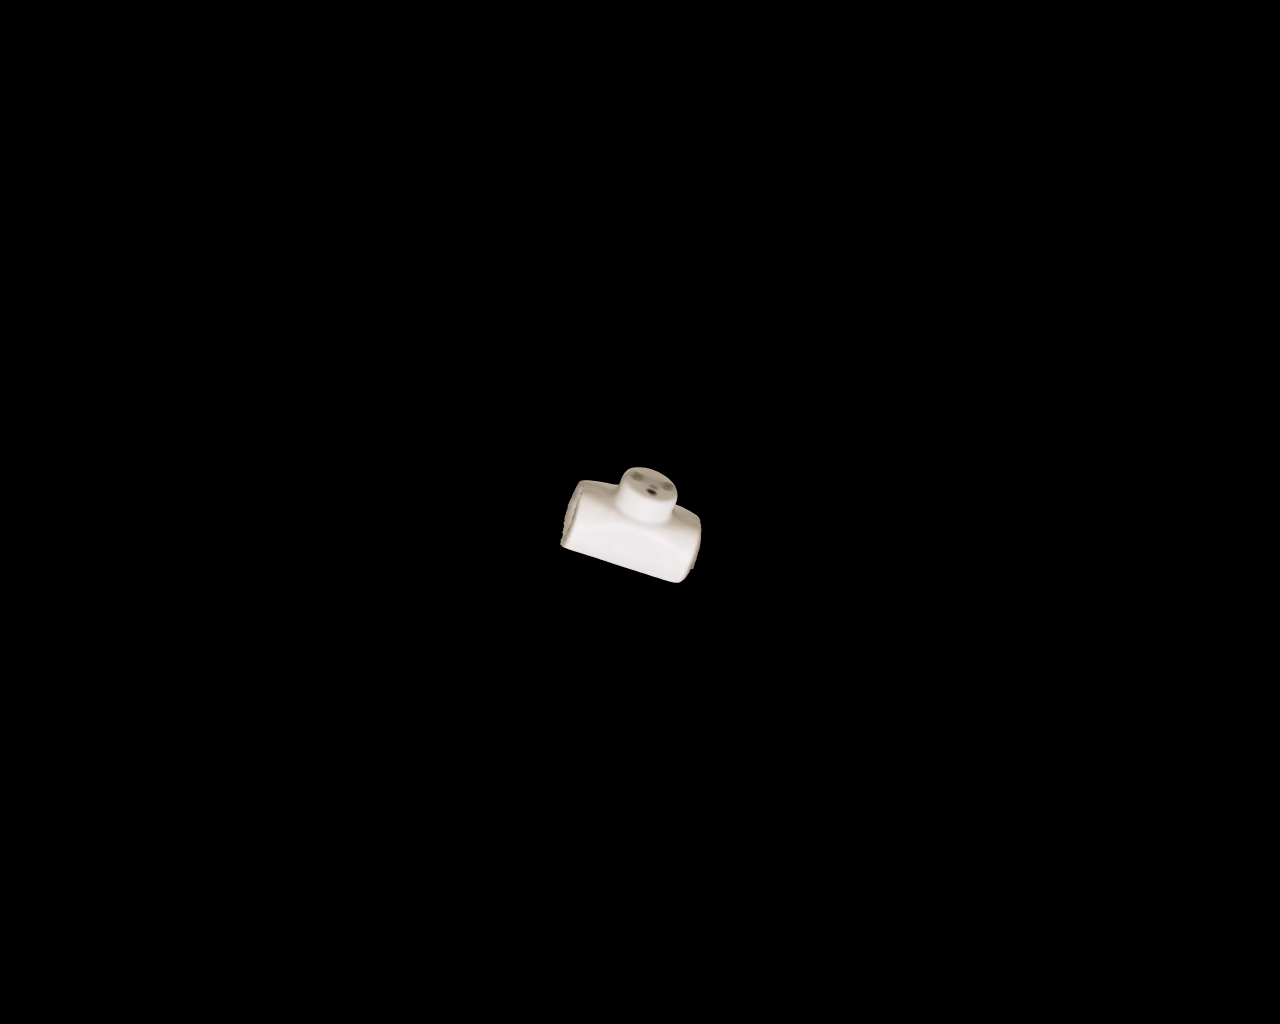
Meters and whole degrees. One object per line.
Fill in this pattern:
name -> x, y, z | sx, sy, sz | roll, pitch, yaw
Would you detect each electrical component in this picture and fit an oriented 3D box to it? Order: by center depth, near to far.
electrical component -> 0.001, -0.003, 0.650 | 0.077, 0.079, 0.044 | 18, 29, -10
